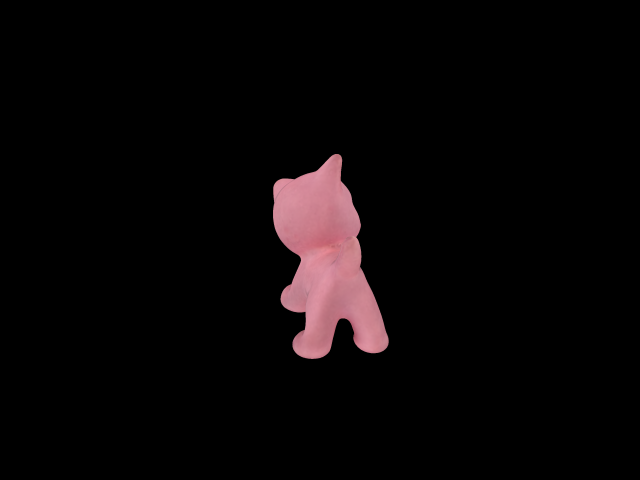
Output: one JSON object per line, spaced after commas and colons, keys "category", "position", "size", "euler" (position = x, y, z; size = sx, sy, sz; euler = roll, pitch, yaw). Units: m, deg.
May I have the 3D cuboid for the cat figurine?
{"category": "cat figurine", "position": [0.004, 0.001, 0.400], "size": [0.067, 0.118, 0.127], "euler": [-6, 24, -14]}
